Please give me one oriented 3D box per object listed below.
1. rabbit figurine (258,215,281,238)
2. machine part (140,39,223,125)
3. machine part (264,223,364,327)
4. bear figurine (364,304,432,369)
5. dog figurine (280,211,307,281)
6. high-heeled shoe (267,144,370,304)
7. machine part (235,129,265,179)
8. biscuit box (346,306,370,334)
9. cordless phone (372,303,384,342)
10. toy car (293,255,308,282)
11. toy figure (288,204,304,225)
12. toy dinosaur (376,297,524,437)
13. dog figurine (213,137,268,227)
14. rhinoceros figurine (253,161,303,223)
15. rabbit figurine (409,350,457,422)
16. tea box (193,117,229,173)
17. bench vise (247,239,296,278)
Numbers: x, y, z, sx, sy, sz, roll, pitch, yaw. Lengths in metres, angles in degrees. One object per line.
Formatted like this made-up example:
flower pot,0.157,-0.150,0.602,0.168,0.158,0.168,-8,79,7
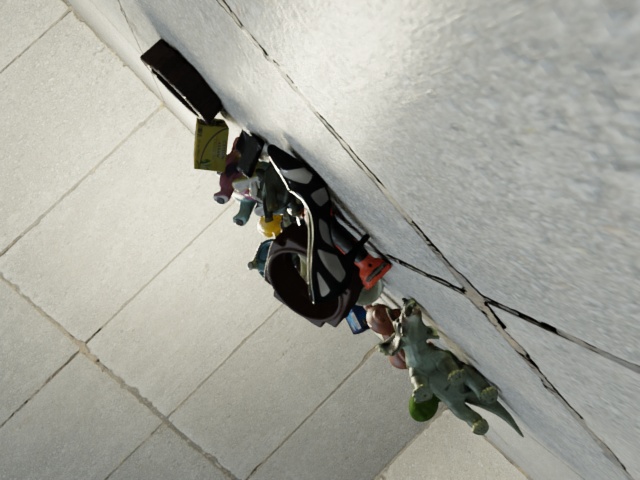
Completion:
rabbit figurine,-0.080,-0.047,1.519,0.173,0.122,0.162,32,168,-5
machine part,-0.269,-0.308,1.057,0.179,0.056,0.179,44,176,4
machine part,-0.014,0.075,1.126,0.201,0.087,0.201,33,135,14
bear figurine,0.204,0.236,1.414,0.195,0.132,0.120,65,171,-12
dog figurine,-0.001,-0.004,1.274,0.121,0.172,0.190,-7,95,38
high-heeled shoe,-0.031,-0.020,0.850,0.248,0.145,0.086,45,175,-10
machine part,-0.136,-0.168,1.026,0.039,0.084,0.139,14,-159,-19
biscuit box,0.086,0.159,1.495,0.202,0.063,0.059,63,150,13
cordless phone,0.167,0.216,1.633,0.184,0.089,0.147,52,175,-17
toy car,0.007,0.061,1.418,0.089,0.053,0.202,49,-144,15
toy figure,-0.030,-0.055,1.143,0.064,0.058,0.154,-9,144,26
toy dinosaur,0.264,0.282,1.131,0.404,0.131,0.192,43,-170,-28
dog figurine,-0.157,-0.153,1.203,0.108,0.192,0.219,45,-149,-36
rhinoceros figurine,-0.081,-0.092,0.978,0.190,0.073,0.112,150,102,-77
rabbit figurine,0.270,0.351,1.277,0.121,0.170,0.159,46,175,2
tea box,-0.241,-0.212,1.176,0.068,0.098,0.170,4,-161,-16
bench vise,-0.104,0.065,1.483,0.224,0.128,0.240,21,-168,26
